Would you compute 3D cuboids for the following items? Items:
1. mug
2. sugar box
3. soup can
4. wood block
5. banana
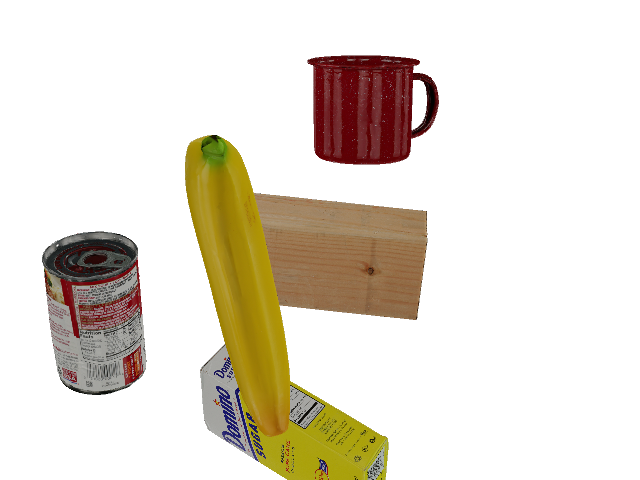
[{"bbox_3d":[0.046,-0.111,0.894,0.117,0.081,0.093,-7,16,-25],"label":"mug"},{"bbox_3d":[-0.025,0.170,0.940,0.176,0.093,0.048,25,49,22],"label":"sugar box"},{"bbox_3d":[-0.164,0.054,0.786,0.068,0.102,0.068,0,28,0],"label":"soup can"},{"bbox_3d":[0.001,0.014,1.089,0.206,0.091,0.090,6,21,3],"label":"wood block"},{"bbox_3d":[-0.048,0.018,0.601,0.037,0.198,0.069,-8,31,6],"label":"banana"}]
